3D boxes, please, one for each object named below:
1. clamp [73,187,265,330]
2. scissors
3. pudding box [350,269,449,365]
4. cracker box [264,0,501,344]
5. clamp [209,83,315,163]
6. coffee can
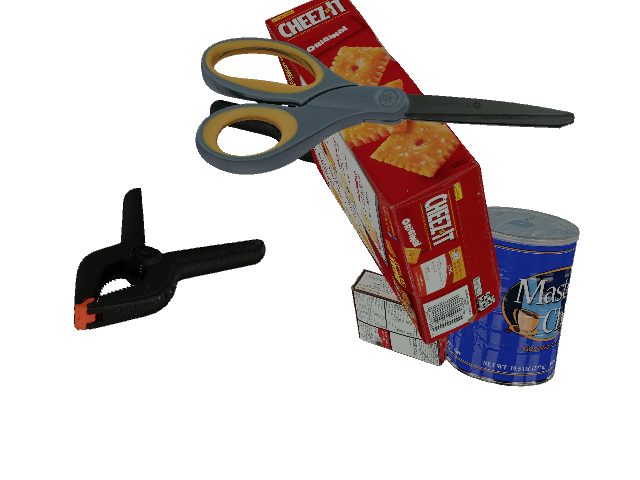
[{"bbox_3d":[-0.176,0.018,1.033,0.165,0.036,0.209,26,37,23],"label":"clamp"},{"bbox_3d":[0.022,-0.058,0.560,0.202,0.096,0.016,19,-29,15],"label":"scissors"},{"bbox_3d":[0.095,0.089,1.239,0.114,0.090,0.039,15,46,26],"label":"pudding box"},{"bbox_3d":[0.047,-0.056,0.773,0.072,0.214,0.164,-26,-40,-4],"label":"cracker box"},{"bbox_3d":[-0.032,-0.117,1.106,0.120,0.039,0.172,-20,37,-28],"label":"clamp"},{"bbox_3d":[0.176,0.049,0.986,0.103,0.140,0.103,5,17,-2],"label":"coffee can"}]
